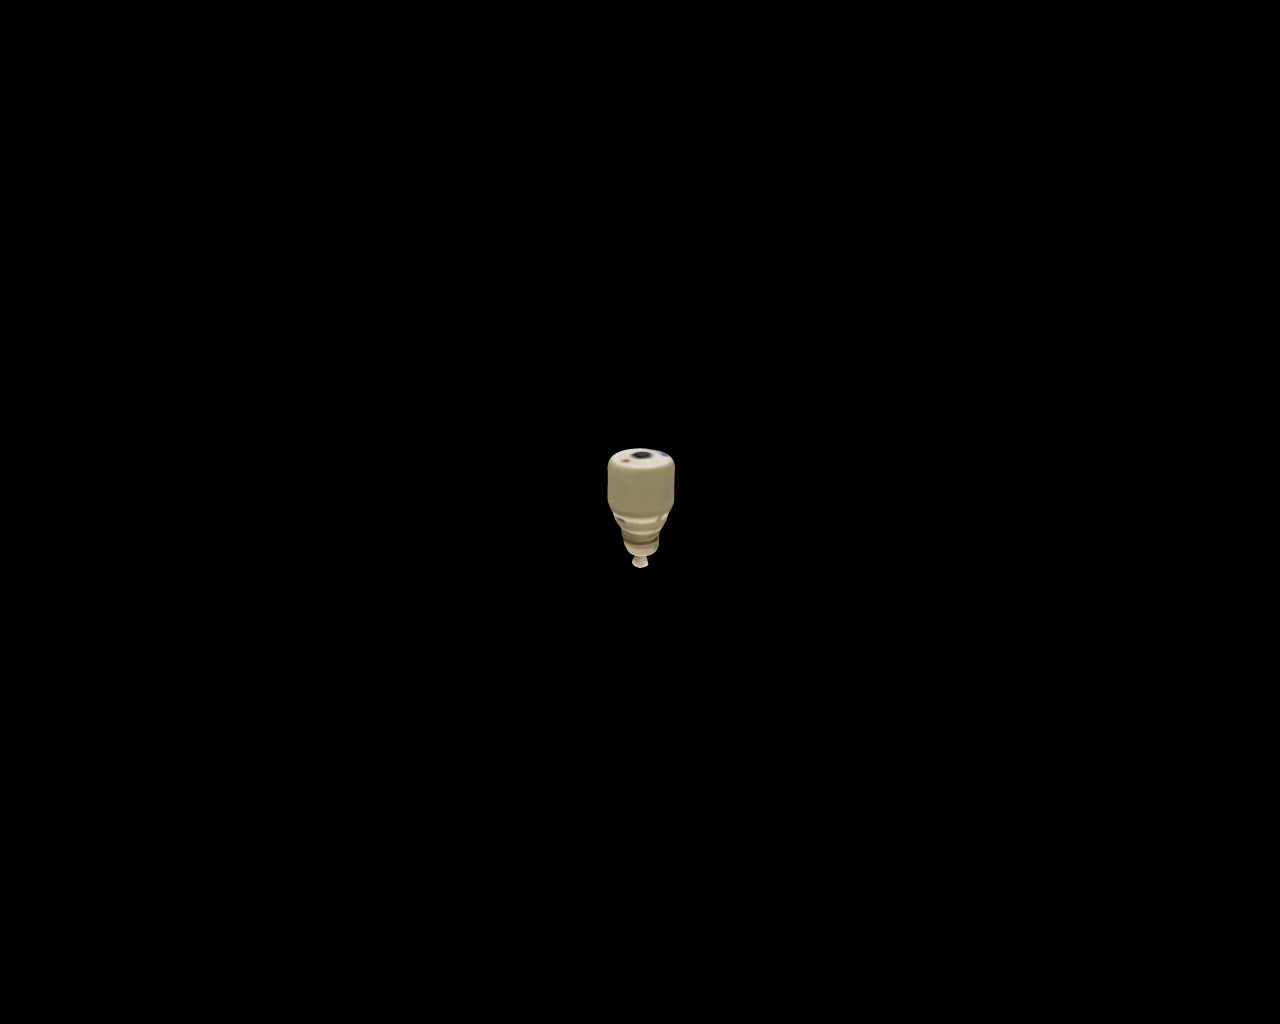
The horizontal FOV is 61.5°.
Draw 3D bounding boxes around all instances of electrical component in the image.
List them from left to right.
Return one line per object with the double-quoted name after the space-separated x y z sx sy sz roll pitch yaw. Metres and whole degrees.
0.001 -0.003 0.650 0.040 0.078 0.040 0 22 0 "electrical component"
